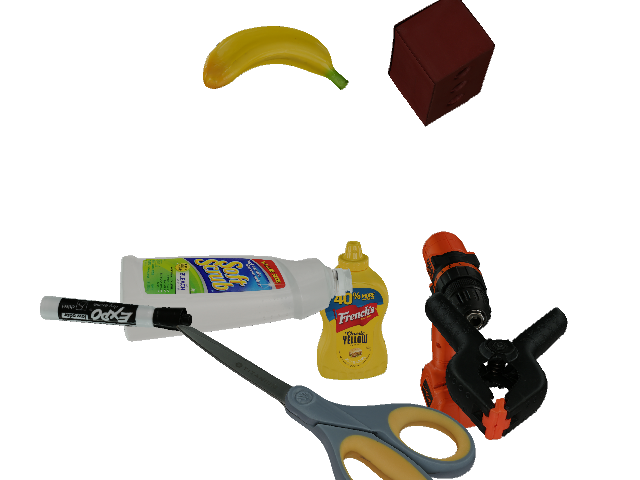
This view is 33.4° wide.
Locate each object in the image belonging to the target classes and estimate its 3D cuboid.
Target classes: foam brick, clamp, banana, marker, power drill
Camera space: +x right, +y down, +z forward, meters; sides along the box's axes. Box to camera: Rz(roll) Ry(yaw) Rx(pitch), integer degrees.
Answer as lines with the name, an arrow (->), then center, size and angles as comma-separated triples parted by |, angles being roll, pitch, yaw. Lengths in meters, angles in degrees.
foam brick -> 0.085, -0.129, 0.763 | 0.053, 0.051, 0.078 | -31, -15, -8
clamp -> 0.151, 0.096, 0.860 | 0.120, 0.039, 0.171 | -2, 32, 1
banana -> -0.050, -0.181, 1.048 | 0.197, 0.070, 0.037 | -10, -35, -46
marker -> -0.159, 0.057, 0.834 | 0.121, 0.020, 0.020 | 4, 1, 11
power drill -> 0.144, 0.104, 1.139 | 0.057, 0.188, 0.184 | -1, 24, -2

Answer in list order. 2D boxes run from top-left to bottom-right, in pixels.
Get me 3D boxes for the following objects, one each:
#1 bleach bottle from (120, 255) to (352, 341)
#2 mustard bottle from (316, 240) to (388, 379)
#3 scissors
bleach bottle -> -0.092, 0.053, 1.181 | 0.250, 0.068, 0.102 | -6, 36, -5
mustard bottle -> 0.044, 0.093, 1.445 | 0.096, 0.192, 0.058 | -2, 20, -6
scissors -> 0.009, 0.094, 0.631 | 0.096, 0.016, 0.202 | -21, 47, -34
